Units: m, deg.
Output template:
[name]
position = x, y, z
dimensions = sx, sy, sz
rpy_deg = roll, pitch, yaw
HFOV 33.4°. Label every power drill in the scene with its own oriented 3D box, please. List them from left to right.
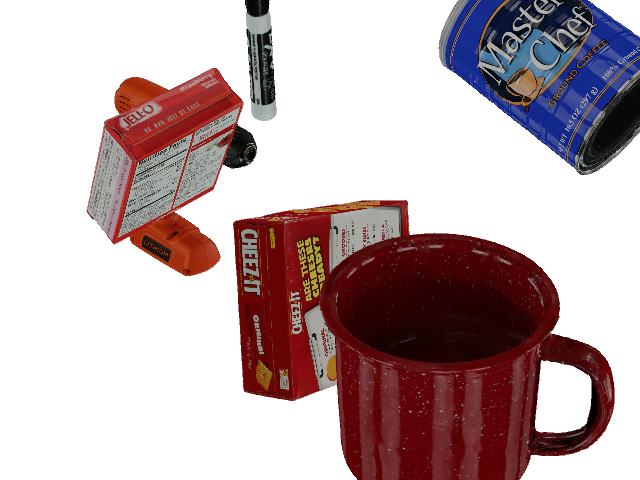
[power drill]
position = -0.139, -0.061, 1.100
dimensions = 0.185, 0.188, 0.057
rpy_deg = 29, 38, 34

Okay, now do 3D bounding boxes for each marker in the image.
[marker]
position = -0.043, -0.137, 0.762
dimensions = 0.020, 0.020, 0.121
rpy_deg = 0, -43, 1

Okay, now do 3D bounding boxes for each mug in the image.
[mug]
position = 0.059, 0.057, 0.433
dimensions = 0.117, 0.081, 0.093
rpy_deg = 8, 33, 17

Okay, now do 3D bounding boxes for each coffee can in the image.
[coffee can]
position = 0.172, -0.131, 0.788
dimensions = 0.140, 0.103, 0.102
rpy_deg = 44, 21, 24

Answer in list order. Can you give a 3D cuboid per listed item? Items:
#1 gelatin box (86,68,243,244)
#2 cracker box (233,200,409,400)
[gelatin box]
position = -0.086, -0.045, 0.578
dimensions = 0.073, 0.030, 0.089
rpy_deg = -33, -16, -31
[cracker box]
position = 0.009, 0.050, 1.042
dimensions = 0.072, 0.164, 0.213
rpy_deg = 1, 7, 37
